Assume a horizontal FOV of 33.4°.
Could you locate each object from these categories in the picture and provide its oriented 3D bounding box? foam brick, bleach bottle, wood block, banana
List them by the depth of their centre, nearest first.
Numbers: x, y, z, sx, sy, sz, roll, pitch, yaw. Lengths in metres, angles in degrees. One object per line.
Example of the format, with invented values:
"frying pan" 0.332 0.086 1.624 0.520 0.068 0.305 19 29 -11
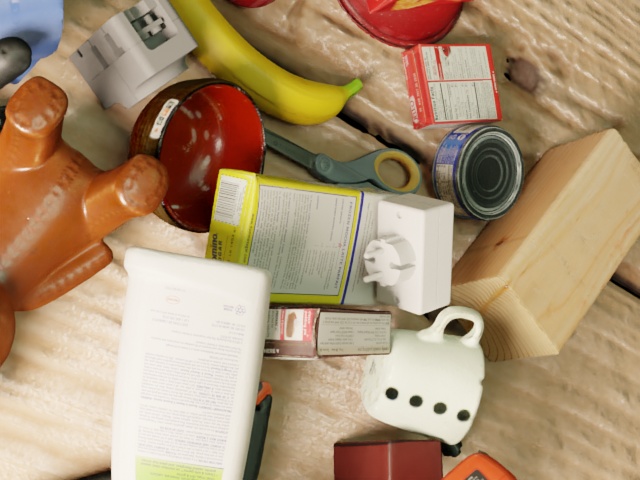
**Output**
"bleach bottle" -0.099 0.135 0.705 0.102 0.068 0.251 10 87 -2
"foam brick" 0.053 0.183 0.833 0.052 0.078 0.051 6 76 -31
"banana" -0.053 -0.144 0.857 0.197 0.037 0.069 29 50 -26
"wood block" 0.209 0.003 0.958 0.090 0.091 0.205 50 60 -13

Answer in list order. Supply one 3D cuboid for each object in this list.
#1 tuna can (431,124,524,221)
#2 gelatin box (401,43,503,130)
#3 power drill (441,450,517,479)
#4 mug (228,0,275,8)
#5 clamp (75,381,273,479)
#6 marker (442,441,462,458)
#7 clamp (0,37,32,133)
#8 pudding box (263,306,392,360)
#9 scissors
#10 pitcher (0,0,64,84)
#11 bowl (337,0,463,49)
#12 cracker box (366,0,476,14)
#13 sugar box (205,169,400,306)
"tuna can" 0.141 -0.060 0.949 0.085 0.034 0.086 -5 99 -36
"gelatin box" 0.119 -0.139 0.966 0.089 0.030 0.073 -7 86 -33
"power drill" 0.077 0.245 0.783 0.184 0.188 0.057 -37 66 -26
"mug" -0.043 -0.247 0.854 0.093 0.082 0.117 12 74 -30
"clamp" -0.113 0.173 0.755 0.164 0.036 0.209 44 65 -18
"marker" 0.082 0.134 0.895 0.020 0.020 0.121 -42 104 -31
"clamp" -0.254 -0.073 0.671 0.171 0.120 0.039 -28 75 -30
"pudding box" -0.011 0.067 0.784 0.113 0.090 0.039 5 84 -59
"scissors" 0.015 -0.072 0.895 0.201 0.016 0.096 42 60 -19
"pitcher" -0.293 -0.160 0.650 0.242 0.145 0.149 -22 85 -30
"bowl" 0.082 -0.255 0.950 0.161 0.055 0.162 7 77 -31
"cracker box" 0.117 -0.288 0.903 0.213 0.072 0.164 -16 90 -34
"sugar box" -0.006 0.001 0.819 0.175 0.048 0.093 6 97 -47
